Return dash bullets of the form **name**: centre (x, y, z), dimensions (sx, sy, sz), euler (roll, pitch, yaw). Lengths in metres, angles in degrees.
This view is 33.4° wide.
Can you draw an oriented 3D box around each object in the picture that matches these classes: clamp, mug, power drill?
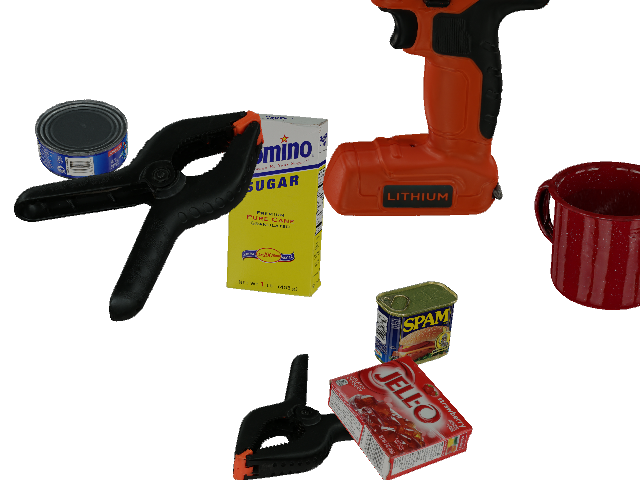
- **clamp**: centre (-0.006, 0.190, 1.082), dimensions (0.165, 0.036, 0.209), euler (19, 28, 26)
- **mug**: centre (0.205, -0.007, 0.794), dimensions (0.093, 0.081, 0.117), euler (-24, 35, -32)
- **power drill**: centre (0.045, -0.103, 0.604), dimensions (0.184, 0.188, 0.057), euler (1, 36, -7)
- **clamp**: centre (-0.114, -0.035, 0.707), dimensions (0.120, 0.171, 0.039), euler (36, -28, 16)

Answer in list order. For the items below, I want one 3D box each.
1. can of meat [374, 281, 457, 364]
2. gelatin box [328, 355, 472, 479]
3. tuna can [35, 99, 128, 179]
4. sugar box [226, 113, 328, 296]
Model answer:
- **can of meat**: centre (0.118, 0.107, 1.340), dimensions (0.101, 0.084, 0.058), euler (-12, 30, -27)
- **gelatin box**: centre (0.058, 0.130, 0.800), dimensions (0.073, 0.030, 0.089), euler (-14, 41, -26)
- **tuna can**: centre (-0.226, -0.096, 1.013), dimensions (0.086, 0.034, 0.086), euler (3, 43, -3)
- **sugar box**: centre (-0.044, -0.036, 1.073), dimensions (0.093, 0.176, 0.048), euler (5, 16, 12)
